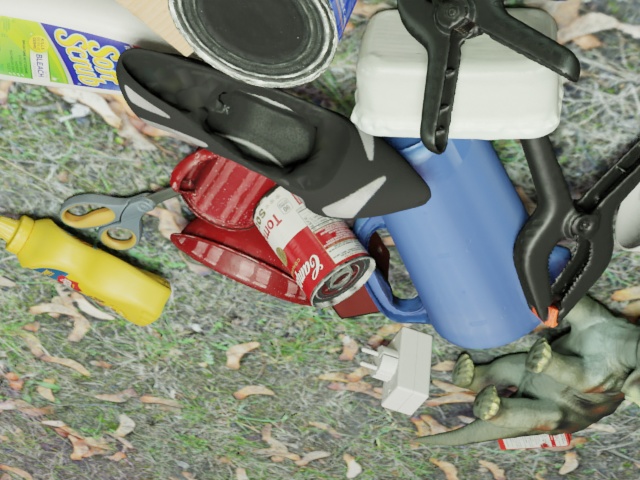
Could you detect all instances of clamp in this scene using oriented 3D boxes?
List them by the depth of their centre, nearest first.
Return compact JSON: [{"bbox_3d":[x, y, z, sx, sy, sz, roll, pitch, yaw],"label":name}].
[{"bbox_3d":[0.095,-0.148,0.768,0.120,0.171,0.039,-34,155,11],"label":"clamp"},{"bbox_3d":[0.229,-0.024,0.921,0.164,0.036,0.210,-4,116,-18],"label":"clamp"}]

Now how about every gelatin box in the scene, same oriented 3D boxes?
[{"bbox_3d":[0.257,0.223,1.302,0.089,0.030,0.073,-7,136,19],"label":"gelatin box"}]

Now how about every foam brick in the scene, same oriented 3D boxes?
[{"bbox_3d":[0.037,0.032,1.081,0.051,0.078,0.053,-13,137,23],"label":"foam brick"}]

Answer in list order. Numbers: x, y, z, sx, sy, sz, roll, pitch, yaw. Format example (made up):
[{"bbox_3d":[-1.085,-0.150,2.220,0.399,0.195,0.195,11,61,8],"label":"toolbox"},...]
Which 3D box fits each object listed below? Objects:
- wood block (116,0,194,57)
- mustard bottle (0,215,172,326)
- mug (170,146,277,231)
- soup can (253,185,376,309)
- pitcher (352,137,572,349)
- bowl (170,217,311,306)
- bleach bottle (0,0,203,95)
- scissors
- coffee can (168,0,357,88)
[{"bbox_3d":[-0.055,-0.236,0.770,0.206,0.090,0.090,-29,127,36],"label":"wood block"},{"bbox_3d":[-0.257,0.026,1.136,0.191,0.058,0.096,30,168,-22],"label":"mustard bottle"},{"bbox_3d":[-0.082,-0.067,0.967,0.117,0.093,0.082,-8,149,-40],"label":"mug"},{"bbox_3d":[-0.006,0.001,0.952,0.068,0.102,0.068,-30,156,-15],"label":"soup can"},{"bbox_3d":[0.111,-0.019,0.966,0.145,0.149,0.242,21,152,46],"label":"pitcher"},{"bbox_3d":[-0.065,0.008,1.059,0.162,0.055,0.162,23,167,5],"label":"bowl"},{"bbox_3d":[-0.171,-0.169,0.896,0.250,0.068,0.103,8,140,-2],"label":"bleach bottle"},{"bbox_3d":[-0.174,-0.026,1.089,0.202,0.016,0.096,-5,143,25],"label":"scissors"},{"bbox_3d":[-0.018,-0.176,0.638,0.103,0.140,0.103,14,145,10],"label":"coffee can"}]
